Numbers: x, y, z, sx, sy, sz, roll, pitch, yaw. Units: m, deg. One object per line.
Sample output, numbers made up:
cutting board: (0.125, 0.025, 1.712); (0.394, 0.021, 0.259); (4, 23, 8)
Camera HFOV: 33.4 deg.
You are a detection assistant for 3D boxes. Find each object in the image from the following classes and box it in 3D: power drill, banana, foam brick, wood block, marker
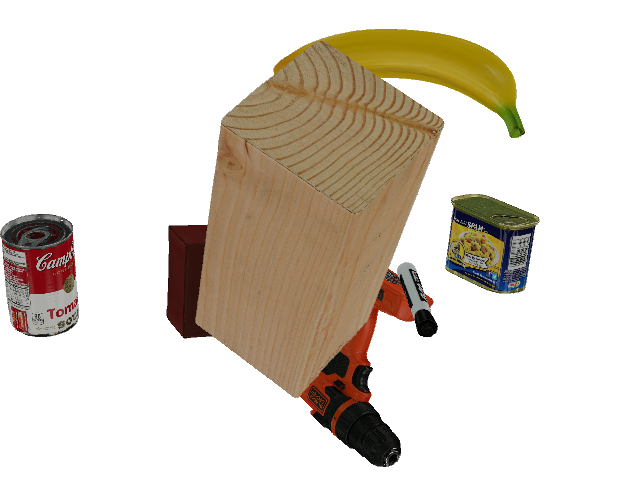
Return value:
power drill: (0.052, 0.131, 1.172); (0.057, 0.188, 0.185); (13, 15, -41)
banana: (0.065, -0.131, 0.813); (0.198, 0.069, 0.037); (13, -35, 14)
foam brick: (-0.089, 0.030, 0.838); (0.052, 0.078, 0.051); (-3, 15, -22)
wood block: (-0.008, -0.005, 0.647); (0.091, 0.090, 0.206); (36, -34, 14)
marker: (0.090, 0.055, 1.000); (0.020, 0.020, 0.121); (0, 25, -6)

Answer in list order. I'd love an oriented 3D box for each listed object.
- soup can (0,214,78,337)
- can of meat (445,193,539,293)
soup can: (-0.273, 0.035, 1.041); (0.068, 0.102, 0.068); (2, 28, -1)
can of meat: (0.189, 0.004, 1.189); (0.057, 0.084, 0.102); (-11, 26, -37)
